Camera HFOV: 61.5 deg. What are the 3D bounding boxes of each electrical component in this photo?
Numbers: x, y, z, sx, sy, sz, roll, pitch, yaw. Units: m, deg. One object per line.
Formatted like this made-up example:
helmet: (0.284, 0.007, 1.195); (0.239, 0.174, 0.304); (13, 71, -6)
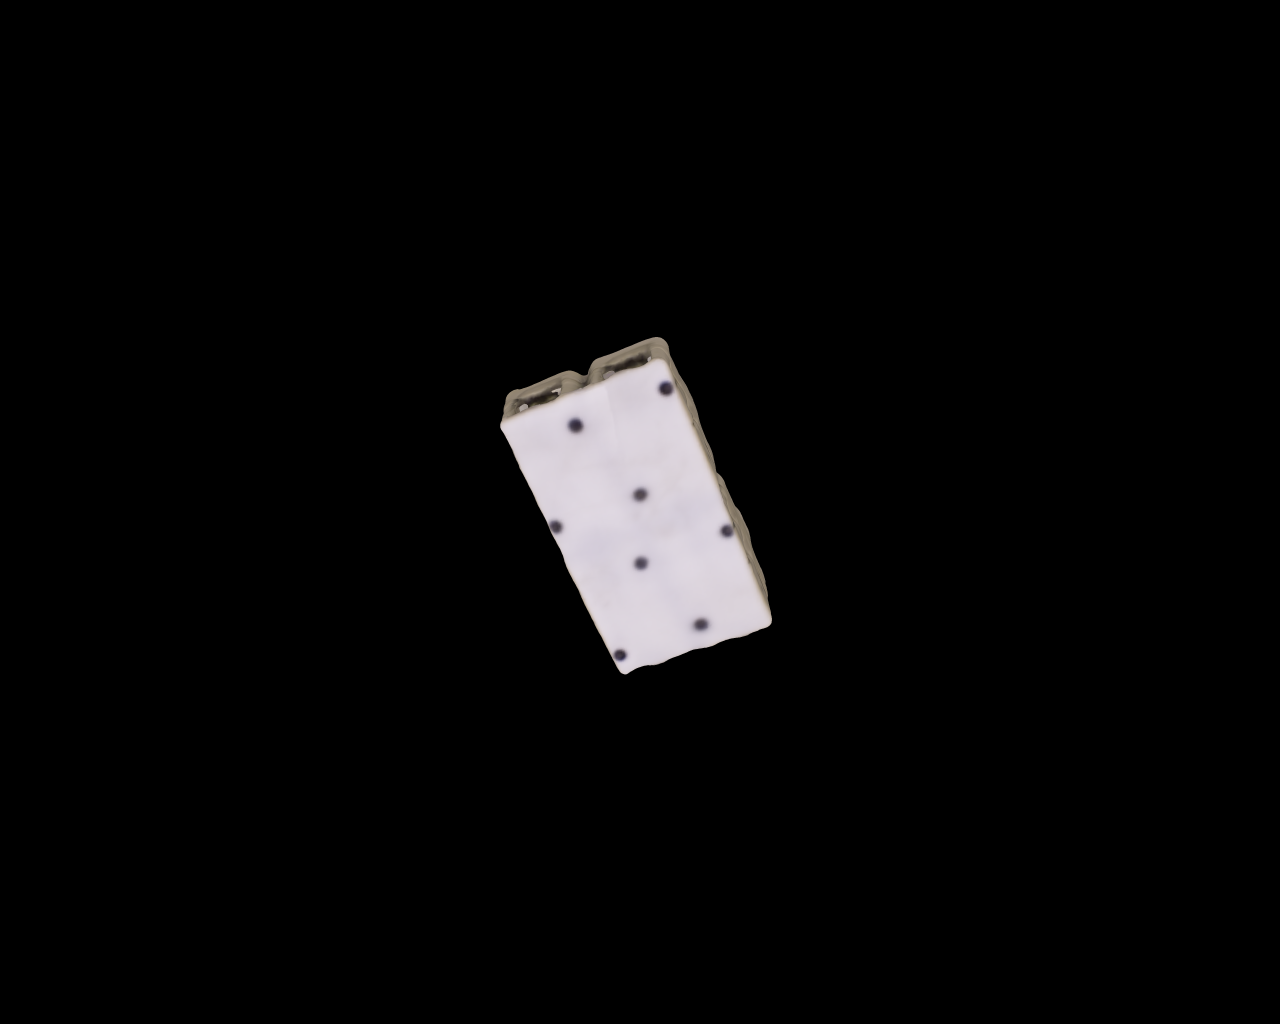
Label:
electrical component: (0.001, -0.003, 0.650); (0.105, 0.186, 0.060); (-20, 24, 9)
